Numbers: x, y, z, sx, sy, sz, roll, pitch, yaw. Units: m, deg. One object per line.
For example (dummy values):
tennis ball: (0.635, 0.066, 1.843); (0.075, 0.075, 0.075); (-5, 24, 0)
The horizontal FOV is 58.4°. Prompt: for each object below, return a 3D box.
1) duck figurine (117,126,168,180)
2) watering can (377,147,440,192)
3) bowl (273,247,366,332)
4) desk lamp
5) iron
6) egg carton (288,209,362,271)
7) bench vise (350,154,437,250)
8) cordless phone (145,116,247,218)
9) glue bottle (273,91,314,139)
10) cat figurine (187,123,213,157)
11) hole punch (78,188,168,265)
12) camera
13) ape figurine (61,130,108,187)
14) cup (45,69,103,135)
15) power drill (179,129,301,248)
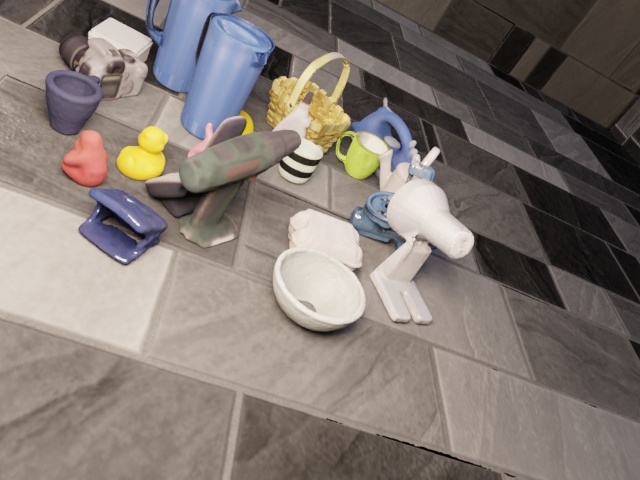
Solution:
duck figurine: (-0.310, -0.162, 1.021); (0.077, 0.086, 0.105); (36, 34, 4)
watering can: (0.205, -0.138, 1.318); (0.173, 0.194, 0.101); (25, 34, -11)
bowl: (-0.012, 0.094, 0.956); (0.168, 0.074, 0.167); (22, 35, -16)
desk lamp: (0.193, 0.018, 1.095); (0.118, 0.213, 0.203); (7, 42, -33)
iron: (0.190, -0.247, 1.488); (0.119, 0.141, 0.257); (0, 46, -39)
egg carton: (0.010, 0.004, 1.092); (0.151, 0.069, 0.107); (19, 36, -21)
bench vise: (0.195, -0.068, 1.199); (0.208, 0.219, 0.121); (19, 36, -20)
cordless phone: (-0.207, -0.140, 0.989); (0.094, 0.185, 0.148); (42, 35, 13)
glue bottle: (-0.055, -0.254, 1.268); (0.078, 0.173, 0.037); (29, 34, -6)
cat figurine: (-0.182, -0.174, 1.114); (0.127, 0.117, 0.067); (40, 34, 11)
hole punch: (-0.295, -0.036, 0.872); (0.108, 0.091, 0.101); (35, 34, 4)
camera: (-0.441, -0.361, 1.149); (0.136, 0.100, 0.143); (42, 35, 13)
ape figurine: (-0.377, -0.139, 0.933); (0.078, 0.092, 0.076); (-12, 54, -47)
cup: (-0.433, -0.241, 1.010); (0.092, 0.095, 0.118); (30, 34, -4)
power drill: (-0.147, -0.091, 0.957); (0.075, 0.208, 0.230); (45, 36, 18)
